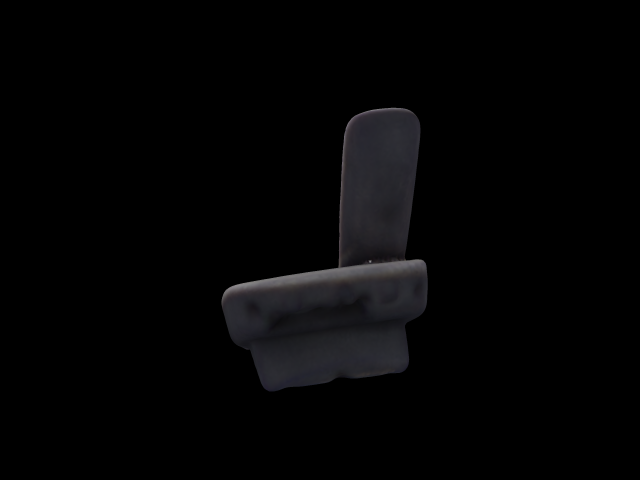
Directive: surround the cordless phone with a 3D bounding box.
[{"bbox_3d":[0.004,0.001,0.400,0.148,0.185,0.094,-8,26,-18],"label":"cordless phone"}]
